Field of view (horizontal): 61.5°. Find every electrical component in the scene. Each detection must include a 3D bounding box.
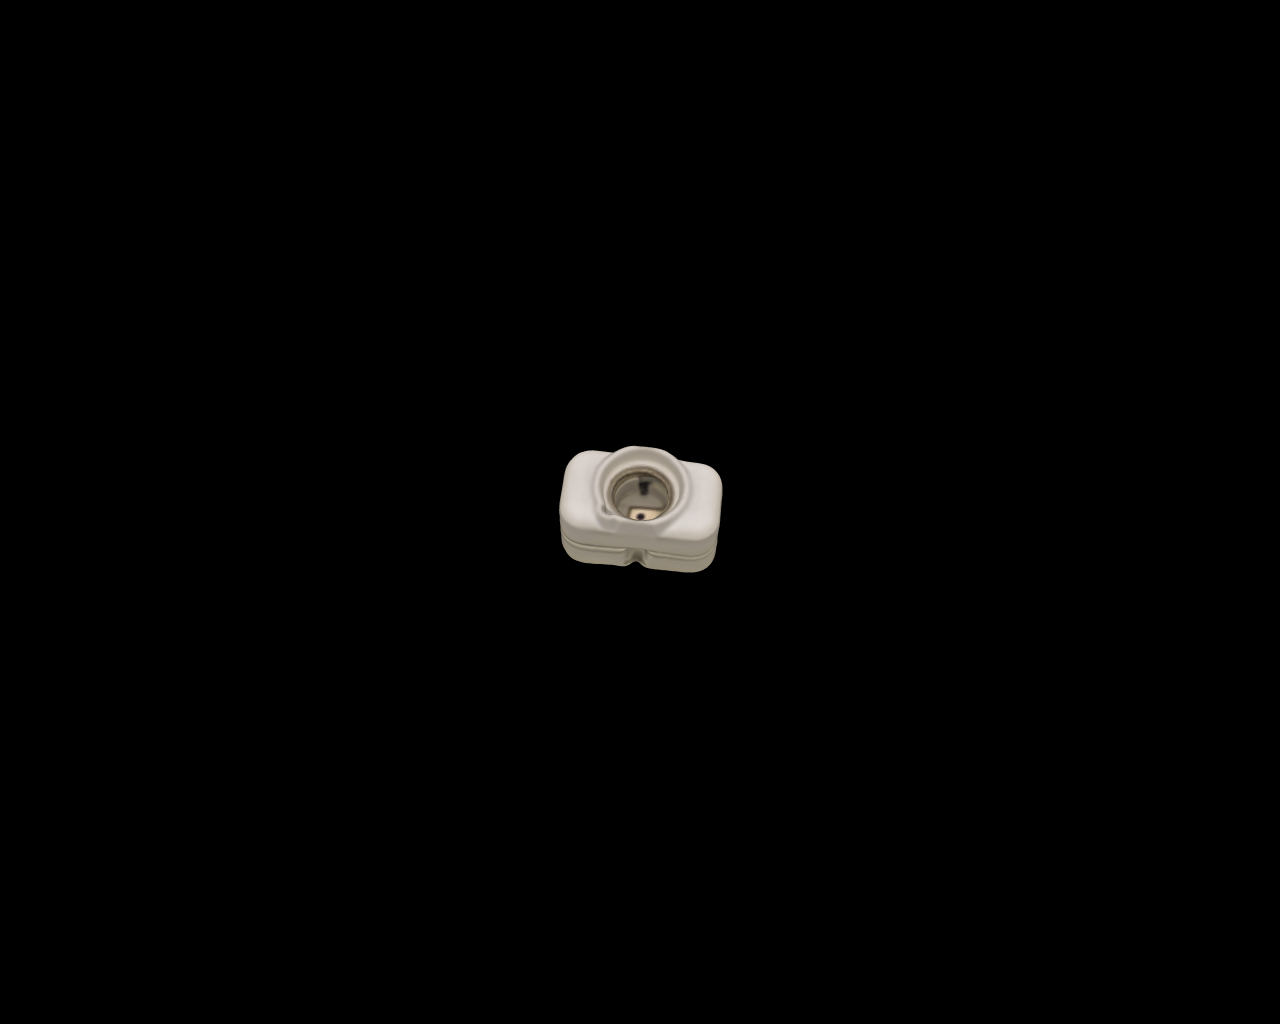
[{"bbox_3d":[0.001,-0.003,0.650,0.095,0.054,0.059,6,-27,3],"label":"electrical component"}]
